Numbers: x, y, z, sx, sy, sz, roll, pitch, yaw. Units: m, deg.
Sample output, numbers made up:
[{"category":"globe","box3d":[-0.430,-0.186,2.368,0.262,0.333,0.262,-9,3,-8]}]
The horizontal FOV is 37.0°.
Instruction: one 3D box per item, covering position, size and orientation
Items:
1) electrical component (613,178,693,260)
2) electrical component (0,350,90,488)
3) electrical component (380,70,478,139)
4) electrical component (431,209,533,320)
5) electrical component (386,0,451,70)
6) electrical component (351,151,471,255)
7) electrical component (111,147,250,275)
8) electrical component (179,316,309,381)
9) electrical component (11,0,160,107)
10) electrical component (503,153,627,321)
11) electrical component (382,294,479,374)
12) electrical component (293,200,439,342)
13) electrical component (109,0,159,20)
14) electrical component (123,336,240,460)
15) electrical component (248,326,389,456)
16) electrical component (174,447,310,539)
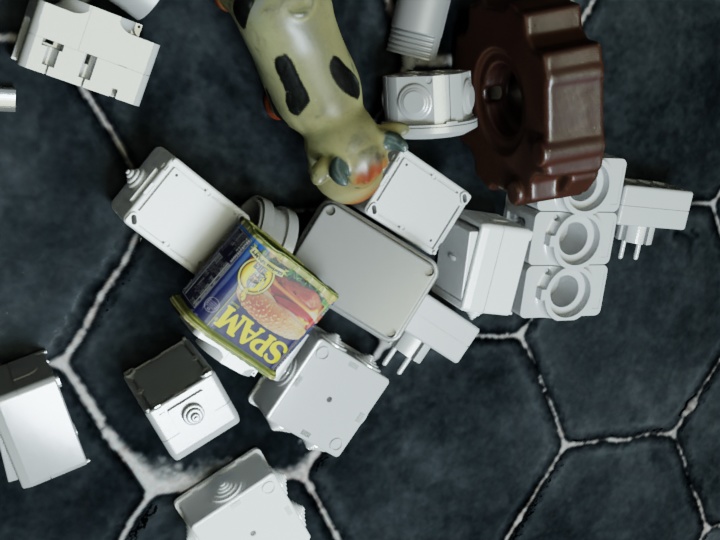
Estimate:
[{"category":"electrical component","box3d":[0.266,-0.047,1.035,0.083,0.047,0.075,3,105,-26]},{"category":"electrical component","box3d":[-0.255,0.122,0.836,0.061,0.062,0.096,-21,115,-18]},{"category":"electrical component","box3d":[0.056,-0.137,0.888,0.080,0.080,0.051,-9,105,-22]},{"category":"electrical component","box3d":[0.103,-0.002,0.964,0.061,0.062,0.096,6,104,-27]},{"category":"electrical component","box3d":[0.048,-0.205,0.882,0.043,0.043,0.081,7,104,-27]},{"category":"electrical component","box3d":[0.032,-0.066,0.910,0.096,0.061,0.061,31,92,-30]},{"category":"electrical component","box3d":[-0.145,-0.050,0.831,0.096,0.061,0.061,40,88,-30]},{"category":"electrical component","box3d":[-0.098,0.050,0.893,0.089,0.050,0.055,33,91,-30]},{"category":"electrical component","box3d":[-0.197,-0.162,0.776,0.089,0.050,0.055,17,99,-29]},{"category":"electrical component","box3d":[0.184,-0.035,0.992,0.089,0.062,0.150,-1,107,-25]},{"category":"electrical component","box3d":[0.049,0.059,0.967,0.083,0.047,0.075,33,92,-30]},{"category":"electrical component","box3d":[0.000,0.000,0.894,0.113,0.057,0.078,32,92,-3]},{"category":"electrical component","box3d":[-0.169,-0.234,0.769,0.077,0.043,0.079,34,91,-30]},{"category":"electrical component","box3d":[-0.141,0.108,0.866,0.062,0.096,0.061,-31,118,-13]},{"category":"electrical component","box3d":[-0.035,0.105,0.943,0.100,0.048,0.099,34,91,-28]},{"category":"electrical component","box3d":[-0.102,0.221,0.949,0.100,0.048,0.099,-32,118,-13]}]
